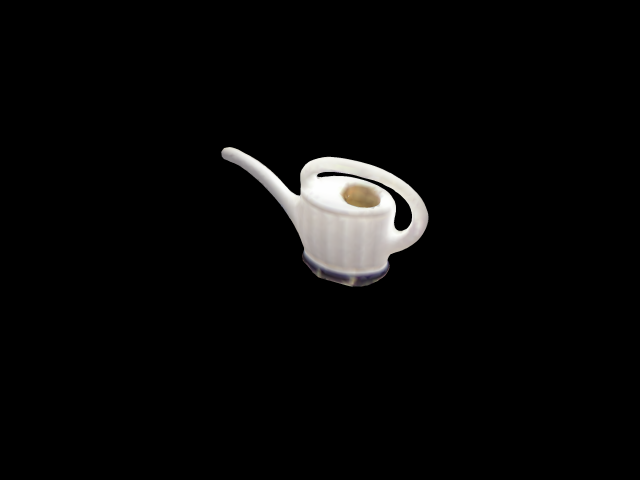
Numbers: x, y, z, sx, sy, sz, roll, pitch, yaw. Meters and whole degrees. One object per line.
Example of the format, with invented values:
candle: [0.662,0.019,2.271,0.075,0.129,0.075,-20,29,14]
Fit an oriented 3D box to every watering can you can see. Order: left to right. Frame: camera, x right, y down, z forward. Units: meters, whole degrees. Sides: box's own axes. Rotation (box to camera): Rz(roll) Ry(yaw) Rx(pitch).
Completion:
watering can: [0.003,-0.043,0.850,0.348,0.219,0.106,14,39,18]
